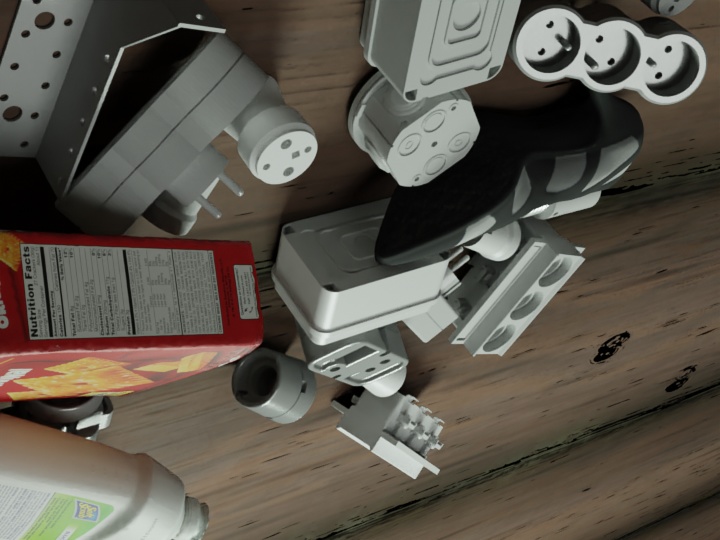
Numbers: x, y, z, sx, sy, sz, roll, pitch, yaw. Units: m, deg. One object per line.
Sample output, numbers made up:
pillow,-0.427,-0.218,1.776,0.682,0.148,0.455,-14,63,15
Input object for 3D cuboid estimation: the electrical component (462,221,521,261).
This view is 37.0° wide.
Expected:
electrical component,0.105,-0.031,0.891,0.046,0.040,0.040,15,122,-46

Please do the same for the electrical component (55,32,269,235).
electrical component,-0.100,-0.061,0.609,0.074,0.052,0.138,43,103,-15

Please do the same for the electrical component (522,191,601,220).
electrical component,0.155,-0.065,0.890,0.081,0.043,0.043,-15,143,-30

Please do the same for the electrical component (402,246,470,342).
electrical component,0.058,0.008,0.891,0.076,0.047,0.083,-39,148,3

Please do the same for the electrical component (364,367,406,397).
electrical component,0.006,0.084,0.948,0.044,0.044,0.065,-45,143,14

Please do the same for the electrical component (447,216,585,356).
electrical component,0.131,0.012,0.949,0.079,0.063,0.121,4,131,-47

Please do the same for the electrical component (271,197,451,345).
electrical component,0.000,0.000,0.794,0.113,0.078,0.057,-16,141,-29

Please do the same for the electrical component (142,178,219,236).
electrical component,-0.111,-0.051,0.658,0.046,0.040,0.040,-52,145,16

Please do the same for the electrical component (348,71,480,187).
electrical component,0.037,-0.100,0.722,0.080,0.051,0.080,-25,147,-17

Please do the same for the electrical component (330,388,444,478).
electrical component,0.033,0.151,1.039,0.063,0.079,0.121,-57,149,-7

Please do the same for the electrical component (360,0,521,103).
electrical component,0.049,-0.166,0.640,0.078,0.057,0.113,-20,145,-24

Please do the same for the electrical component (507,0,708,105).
electrical component,0.164,-0.159,0.746,0.138,0.073,0.052,9,117,-12

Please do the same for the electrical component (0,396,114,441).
electrical component,-0.207,0.090,0.735,0.078,0.058,0.057,-13,144,-33

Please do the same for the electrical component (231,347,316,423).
electrical component,-0.071,0.093,0.873,0.055,0.055,0.047,-43,144,11

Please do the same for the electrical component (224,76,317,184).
electrical component,-0.057,-0.085,0.648,0.045,0.055,0.045,-25,147,-18

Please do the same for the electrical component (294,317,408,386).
electrical component,-0.008,0.050,0.857,0.054,0.059,0.095,-27,154,20

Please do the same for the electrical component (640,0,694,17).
electrical component,0.203,-0.206,0.737,0.045,0.055,0.045,-25,147,-18
